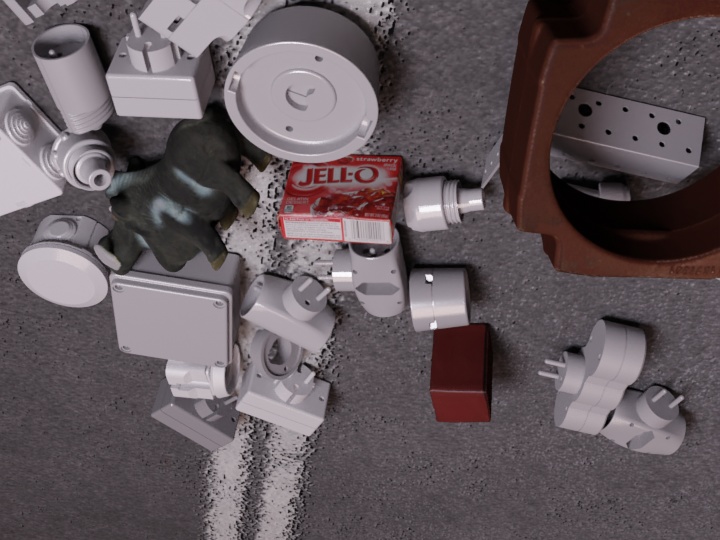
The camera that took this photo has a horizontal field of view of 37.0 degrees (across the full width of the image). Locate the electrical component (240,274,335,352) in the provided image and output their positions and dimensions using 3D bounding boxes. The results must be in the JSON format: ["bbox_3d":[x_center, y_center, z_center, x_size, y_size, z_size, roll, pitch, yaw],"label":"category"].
[{"bbox_3d":[-0.056,0.031,0.970,0.077,0.044,0.079,28,136,-21],"label":"electrical component"}]

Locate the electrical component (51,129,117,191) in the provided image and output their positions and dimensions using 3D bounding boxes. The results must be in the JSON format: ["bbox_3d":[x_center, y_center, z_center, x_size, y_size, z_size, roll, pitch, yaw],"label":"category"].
[{"bbox_3d":[-0.210,-0.082,0.836,0.048,0.062,0.048,-15,124,-23],"label":"electrical component"}]

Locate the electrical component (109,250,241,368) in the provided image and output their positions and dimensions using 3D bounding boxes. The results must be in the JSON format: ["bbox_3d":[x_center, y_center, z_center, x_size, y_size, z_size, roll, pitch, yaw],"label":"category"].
[{"bbox_3d":[-0.166,0.031,0.983,0.109,0.056,0.108,9,139,1],"label":"electrical component"}]

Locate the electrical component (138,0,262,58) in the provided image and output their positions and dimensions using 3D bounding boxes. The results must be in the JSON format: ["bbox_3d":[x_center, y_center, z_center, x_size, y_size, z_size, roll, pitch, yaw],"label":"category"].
[{"bbox_3d":[-0.098,-0.191,0.718,0.056,0.050,0.089,32,135,-24],"label":"electrical component"}]

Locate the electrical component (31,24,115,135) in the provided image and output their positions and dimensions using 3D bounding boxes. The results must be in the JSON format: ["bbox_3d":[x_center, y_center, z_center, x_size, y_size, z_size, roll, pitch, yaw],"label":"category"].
[{"bbox_3d":[-0.211,-0.138,0.807,0.043,0.043,0.081,0,139,11],"label":"electrical component"}]

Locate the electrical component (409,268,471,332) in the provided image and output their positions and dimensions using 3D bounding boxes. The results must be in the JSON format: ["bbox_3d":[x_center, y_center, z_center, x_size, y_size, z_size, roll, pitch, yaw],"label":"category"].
[{"bbox_3d":[0.070,0.024,0.932,0.047,0.055,0.055,-4,138,10],"label":"electrical component"}]

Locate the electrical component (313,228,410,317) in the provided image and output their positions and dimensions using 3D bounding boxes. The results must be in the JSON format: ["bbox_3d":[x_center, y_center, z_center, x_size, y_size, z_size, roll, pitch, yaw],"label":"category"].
[{"bbox_3d":[0.000,0.000,0.924,0.079,0.043,0.077,0,138,12],"label":"electrical component"}]

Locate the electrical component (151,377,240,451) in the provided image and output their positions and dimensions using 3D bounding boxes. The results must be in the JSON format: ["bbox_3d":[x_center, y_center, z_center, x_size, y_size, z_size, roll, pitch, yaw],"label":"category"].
[{"bbox_3d":[-0.157,0.139,1.112,0.083,0.047,0.076,37,132,-28],"label":"electrical component"}]

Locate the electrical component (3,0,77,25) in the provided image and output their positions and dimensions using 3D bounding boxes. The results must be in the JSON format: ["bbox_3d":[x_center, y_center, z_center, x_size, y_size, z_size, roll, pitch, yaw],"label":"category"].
[{"bbox_3d":[-0.202,-0.211,0.686,0.050,0.089,0.055,-16,133,27],"label":"electrical component"}]

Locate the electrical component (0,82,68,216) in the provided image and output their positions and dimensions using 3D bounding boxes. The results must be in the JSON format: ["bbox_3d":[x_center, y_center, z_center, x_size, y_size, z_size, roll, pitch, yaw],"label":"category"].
[{"bbox_3d":[-0.291,-0.093,0.870,0.100,0.048,0.099,-15,135,26],"label":"electrical component"}]

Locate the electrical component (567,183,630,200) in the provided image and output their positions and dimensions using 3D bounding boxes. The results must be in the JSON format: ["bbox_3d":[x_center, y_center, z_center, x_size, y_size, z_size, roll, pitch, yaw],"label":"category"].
[{"bbox_3d":[0.180,-0.046,0.836,0.055,0.045,0.045,2,139,9],"label":"electrical component"}]

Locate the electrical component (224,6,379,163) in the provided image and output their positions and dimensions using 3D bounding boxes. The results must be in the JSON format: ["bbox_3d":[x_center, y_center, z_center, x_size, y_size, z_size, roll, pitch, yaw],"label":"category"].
[{"bbox_3d":[-0.037,-0.136,0.762,0.108,0.060,0.108,6,139,5],"label":"electrical component"}]

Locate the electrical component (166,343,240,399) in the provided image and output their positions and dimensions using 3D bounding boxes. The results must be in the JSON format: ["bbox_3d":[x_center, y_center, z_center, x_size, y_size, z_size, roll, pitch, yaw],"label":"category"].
[{"bbox_3d":[-0.152,0.094,1.053,0.057,0.058,0.078,4,139,11],"label":"electrical component"}]

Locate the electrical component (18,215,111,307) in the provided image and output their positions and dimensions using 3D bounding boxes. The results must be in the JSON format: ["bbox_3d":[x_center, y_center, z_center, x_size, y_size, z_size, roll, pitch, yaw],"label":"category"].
[{"bbox_3d":[-0.259,-0.008,0.960,0.080,0.051,0.080,6,139,5],"label":"electrical component"}]

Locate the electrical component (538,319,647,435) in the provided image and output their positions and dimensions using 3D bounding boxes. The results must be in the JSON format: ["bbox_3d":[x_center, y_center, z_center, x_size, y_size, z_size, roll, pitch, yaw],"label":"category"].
[{"bbox_3d":[0.202,0.096,0.989,0.074,0.052,0.138,13,139,-3],"label":"electrical component"}]

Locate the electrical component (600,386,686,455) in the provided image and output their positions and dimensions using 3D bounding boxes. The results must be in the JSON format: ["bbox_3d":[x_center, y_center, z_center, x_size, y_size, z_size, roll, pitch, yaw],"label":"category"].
[{"bbox_3d":[0.277,0.136,1.027,0.077,0.043,0.079,20,139,-12],"label":"electrical component"}]

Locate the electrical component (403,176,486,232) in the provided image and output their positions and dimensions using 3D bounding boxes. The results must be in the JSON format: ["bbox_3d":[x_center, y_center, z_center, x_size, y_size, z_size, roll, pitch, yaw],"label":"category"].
[{"bbox_3d":[0.067,-0.053,0.850,0.062,0.043,0.043,-5,137,15],"label":"electrical component"}]

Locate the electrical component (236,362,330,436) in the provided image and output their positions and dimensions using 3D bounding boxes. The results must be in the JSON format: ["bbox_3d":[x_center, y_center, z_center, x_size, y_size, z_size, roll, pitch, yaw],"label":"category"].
[{"bbox_3d":[-0.069,0.117,1.069,0.083,0.047,0.075,22,138,-15],"label":"electrical component"}]

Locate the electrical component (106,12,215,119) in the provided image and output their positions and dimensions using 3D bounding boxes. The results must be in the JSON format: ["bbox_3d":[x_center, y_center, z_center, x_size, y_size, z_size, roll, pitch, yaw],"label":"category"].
[{"bbox_3d":[-0.146,-0.153,0.774,0.066,0.047,0.076,3,140,8],"label":"electrical component"}]
